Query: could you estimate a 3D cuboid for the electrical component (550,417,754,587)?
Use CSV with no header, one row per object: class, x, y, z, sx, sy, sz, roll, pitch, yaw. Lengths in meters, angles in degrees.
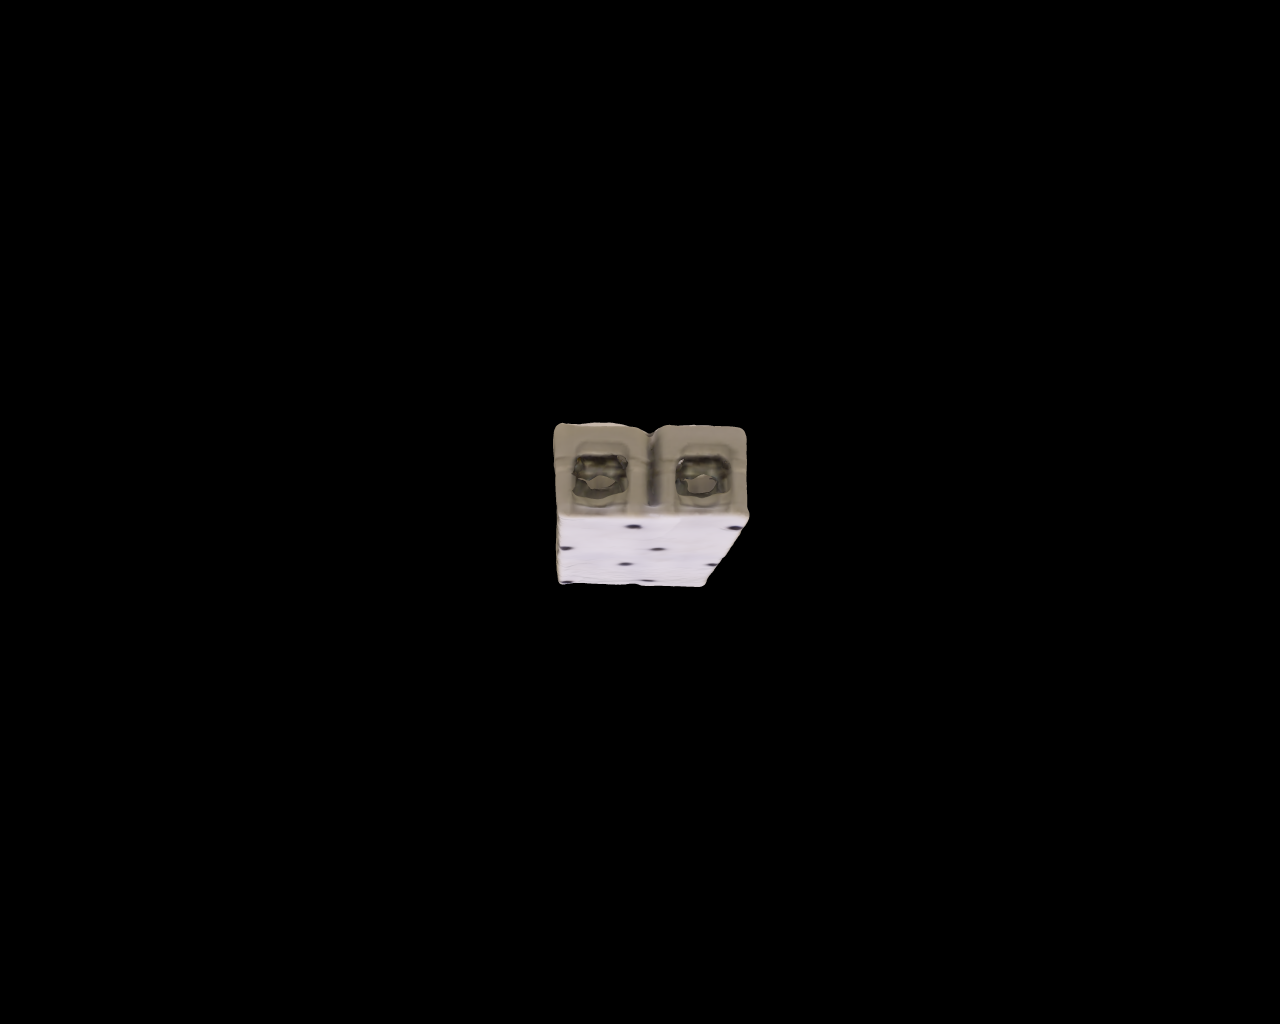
electrical component,0.001,-0.003,0.650,0.105,0.060,0.186,1,-15,-3
